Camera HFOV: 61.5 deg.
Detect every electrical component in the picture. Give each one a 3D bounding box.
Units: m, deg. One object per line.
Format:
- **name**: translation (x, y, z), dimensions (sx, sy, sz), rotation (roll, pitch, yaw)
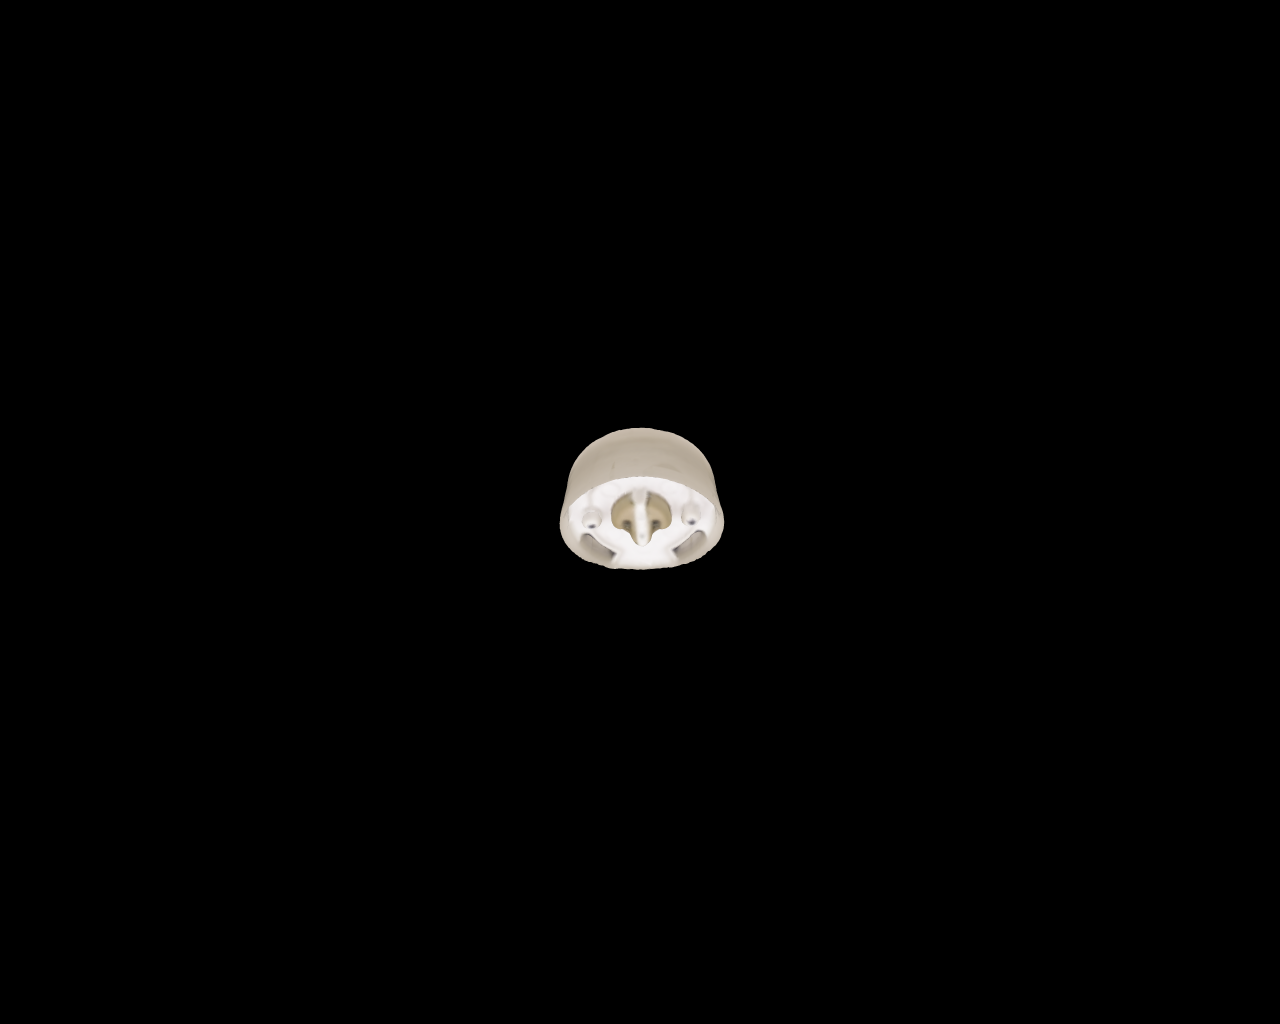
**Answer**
- **electrical component**: translation (0.001, -0.003, 0.650), dimensions (0.099, 0.099, 0.064), rotation (0, 41, 0)
